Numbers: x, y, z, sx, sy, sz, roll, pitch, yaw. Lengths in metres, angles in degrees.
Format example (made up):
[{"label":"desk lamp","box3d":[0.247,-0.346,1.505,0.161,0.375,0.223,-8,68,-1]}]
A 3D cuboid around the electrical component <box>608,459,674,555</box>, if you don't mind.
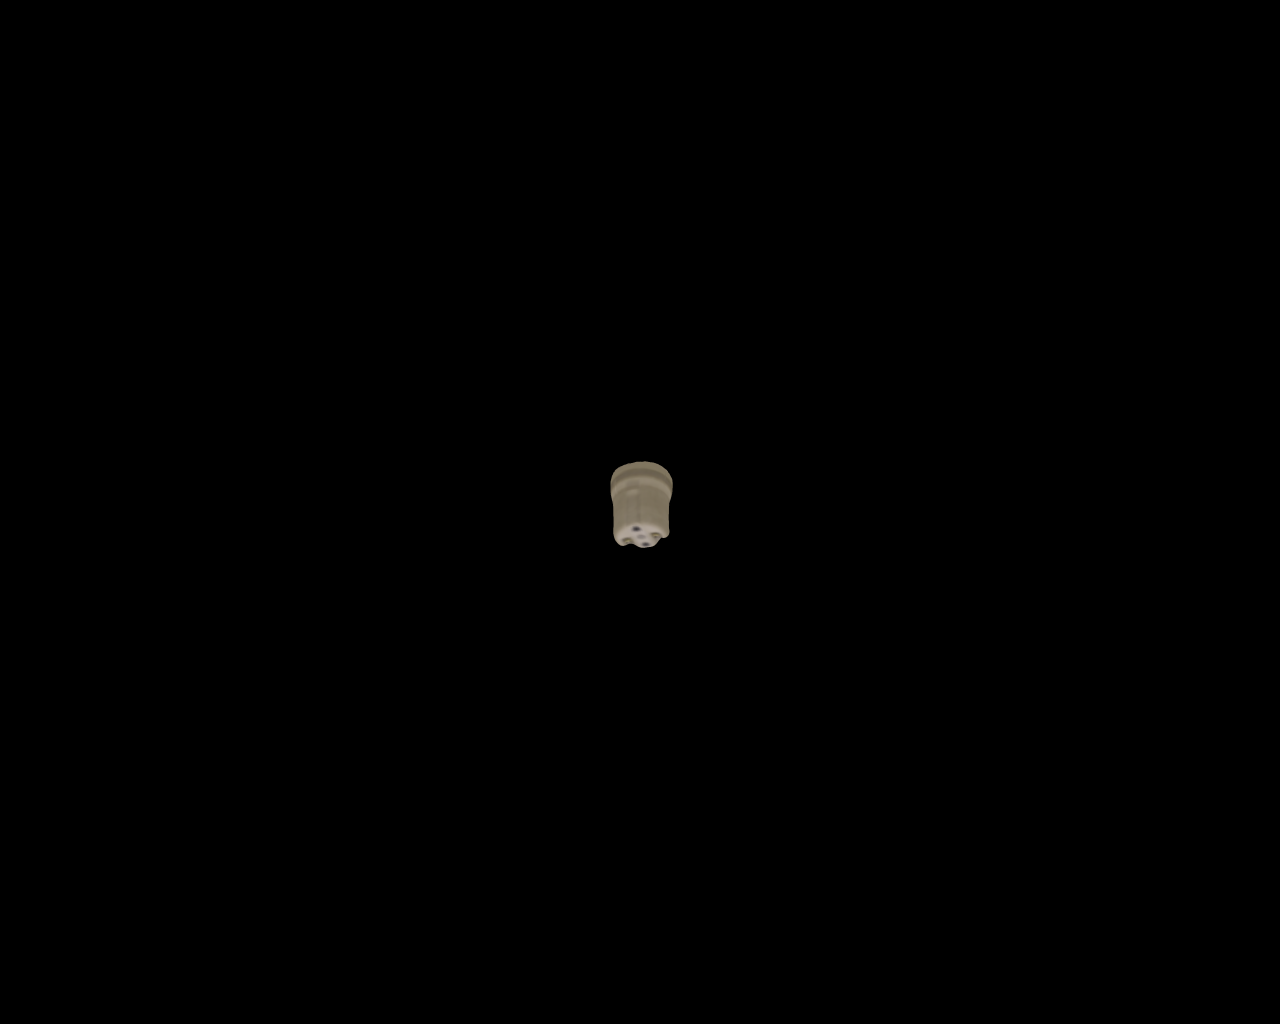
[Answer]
[{"label":"electrical component","box3d":[0.001,-0.003,0.650,0.040,0.046,0.040,0,-38,0]}]
